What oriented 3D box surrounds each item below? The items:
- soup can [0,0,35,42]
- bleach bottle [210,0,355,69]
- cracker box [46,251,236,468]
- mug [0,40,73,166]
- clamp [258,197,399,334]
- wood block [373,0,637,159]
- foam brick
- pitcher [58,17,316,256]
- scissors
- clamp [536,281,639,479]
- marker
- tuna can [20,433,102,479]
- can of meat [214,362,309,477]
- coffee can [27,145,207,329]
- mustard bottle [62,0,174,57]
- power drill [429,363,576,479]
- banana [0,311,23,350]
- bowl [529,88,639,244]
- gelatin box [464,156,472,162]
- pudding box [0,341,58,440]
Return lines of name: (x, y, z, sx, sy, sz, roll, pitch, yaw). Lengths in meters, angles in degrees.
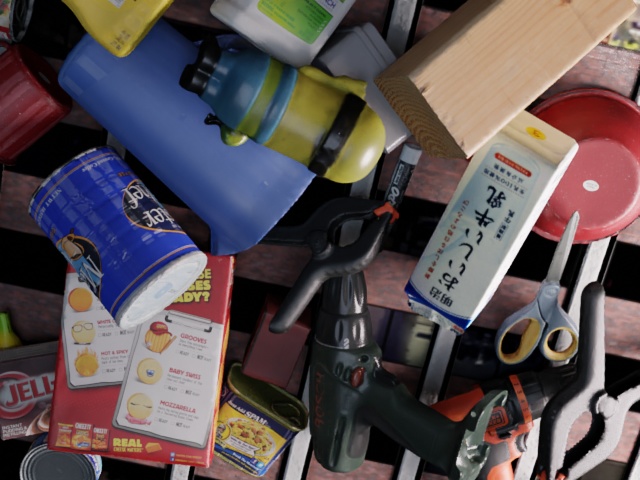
soup can: (-0.323, -0.228, 0.987, 0.102, 0.068, 0.068, 13, 111, -2)
bleach bottle: (0.015, -0.276, 0.940, 0.102, 0.068, 0.251, 32, 96, -30)
cracker box: (-0.177, 0.111, 1.078, 0.164, 0.072, 0.214, 6, 90, -1)
mug: (-0.297, -0.141, 1.016, 0.081, 0.093, 0.117, -36, 71, 9)
clamp: (-0.007, 0.001, 1.063, 0.171, 0.039, 0.120, -35, 76, 4)
wood block: (0.162, -0.171, 0.938, 0.206, 0.090, 0.091, -41, 105, -9)
foam brick: (-0.045, 0.104, 1.112, 0.051, 0.053, 0.078, 20, 112, -5)
pitcher: (-0.112, -0.118, 0.998, 0.242, 0.149, 0.145, 41, 132, -9)
scissors: (0.246, 0.059, 1.078, 0.096, 0.016, 0.202, 17, 127, -14)
clamp: (0.278, 0.154, 1.085, 0.164, 0.036, 0.210, 38, 88, -23)
marker: (0.073, -0.039, 1.070, 0.020, 0.020, 0.121, 18, 110, -5)
tuna can: (-0.288, 0.255, 1.188, 0.086, 0.033, 0.086, 1, 111, 2)
can of meat: (-0.077, 0.196, 1.146, 0.102, 0.057, 0.084, 34, 111, -10)
coffee can: (-0.188, -0.003, 0.992, 0.103, 0.102, 0.140, -44, 79, 16)
mustard bottle: (-0.212, -0.248, 0.893, 0.191, 0.058, 0.096, 39, 90, -9)
power drill: (0.218, 0.232, 1.150, 0.184, 0.057, 0.187, -17, 108, 5)
banana: (-0.386, 0.156, 1.156, 0.198, 0.037, 0.069, -37, 87, 13)
bowl: (0.260, -0.062, 1.036, 0.162, 0.055, 0.162, 1, 111, 2)
gelatin box: (0.147, -0.124, 1.029, 0.073, 0.030, 0.089, 23, 111, -8)
pudding box: (-0.288, 0.155, 1.129, 0.113, 0.039, 0.090, -10, 113, -20)
